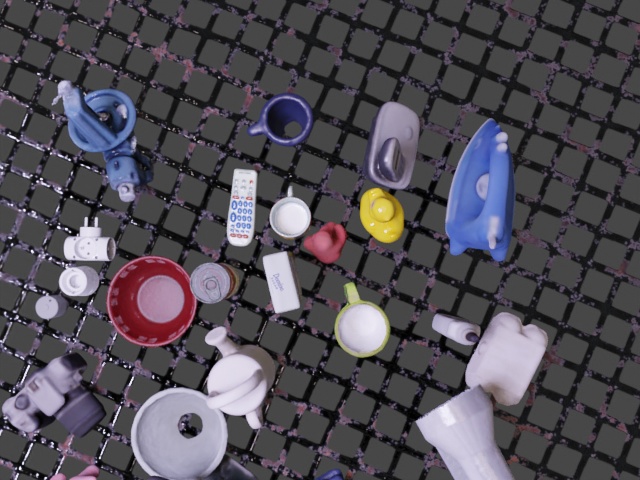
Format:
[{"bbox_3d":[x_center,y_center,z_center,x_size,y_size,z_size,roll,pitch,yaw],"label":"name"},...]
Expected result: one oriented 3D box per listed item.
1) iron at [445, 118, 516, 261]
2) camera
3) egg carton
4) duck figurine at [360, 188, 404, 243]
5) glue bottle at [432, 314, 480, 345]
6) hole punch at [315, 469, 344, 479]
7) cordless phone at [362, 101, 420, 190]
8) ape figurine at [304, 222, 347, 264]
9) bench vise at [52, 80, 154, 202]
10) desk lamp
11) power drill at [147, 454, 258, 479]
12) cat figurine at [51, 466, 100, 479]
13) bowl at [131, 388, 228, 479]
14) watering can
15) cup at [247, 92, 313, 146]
[{"bbox_3d":[0.292,-0.097,0.979,0.118,0.141,0.258,7,88,2],"label":"iron"},{"bbox_3d":[-0.459,0.293,1.007,0.143,0.101,0.137,-44,87,0],"label":"camera"},{"bbox_3d":[0.325,0.208,1.003,0.107,0.069,0.150,25,89,3],"label":"egg carton"},{"bbox_3d":[0.112,-0.046,1.010,0.077,0.086,0.104,-23,87,1],"label":"duck figurine"},{"bbox_3d":[0.237,0.154,0.956,0.078,0.173,0.037,15,88,3],"label":"glue bottle"},{"bbox_3d":[0.010,0.470,0.992,0.108,0.091,0.101,-31,87,0],"label":"hole punch"},{"bbox_3d":[0.126,-0.167,0.965,0.094,0.185,0.148,8,88,2],"label":"cordless phone"},{"bbox_3d":[0.009,0.004,1.008,0.078,0.092,0.076,-4,88,2],"label":"ape figurine"},{"bbox_3d":[-0.351,-0.177,0.961,0.121,0.220,0.207,-37,87,0],"label":"bench vise"},{"bbox_3d":[0.243,0.329,0.929,0.118,0.213,0.203,-30,87,1],"label":"desk lamp"},{"bbox_3d":[-0.170,0.434,0.940,0.229,0.208,0.075,35,89,3],"label":"power drill"},{"bbox_3d":[-0.431,0.445,0.992,0.128,0.118,0.067,-18,87,1],"label":"cat figurine"},{"bbox_3d":[-0.240,0.338,1.012,0.167,0.075,0.167,0,88,2],"label":"bowl"},{"bbox_3d":[-0.140,0.232,0.953,0.173,0.194,0.101,45,90,3],"label":"watering can"},{"bbox_3d":[-0.067,-0.200,1.016,0.117,0.095,0.092,-18,87,1],"label":"cup"}]
